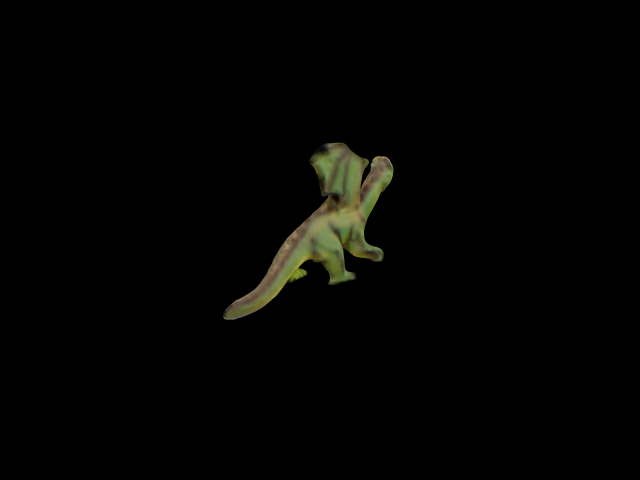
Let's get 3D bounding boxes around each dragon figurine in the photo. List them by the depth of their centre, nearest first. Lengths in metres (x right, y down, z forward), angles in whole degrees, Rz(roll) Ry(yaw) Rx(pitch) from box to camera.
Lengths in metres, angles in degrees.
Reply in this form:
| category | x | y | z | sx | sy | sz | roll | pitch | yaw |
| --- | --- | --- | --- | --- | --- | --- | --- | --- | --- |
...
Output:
| category | x | y | z | sx | sy | sz | roll | pitch | yaw |
| --- | --- | --- | --- | --- | --- | --- | --- | --- | --- |
| dragon figurine | 0.003 | -0.043 | 0.850 | 0.123 | 0.238 | 0.415 | 18 | 29 | 36 |
